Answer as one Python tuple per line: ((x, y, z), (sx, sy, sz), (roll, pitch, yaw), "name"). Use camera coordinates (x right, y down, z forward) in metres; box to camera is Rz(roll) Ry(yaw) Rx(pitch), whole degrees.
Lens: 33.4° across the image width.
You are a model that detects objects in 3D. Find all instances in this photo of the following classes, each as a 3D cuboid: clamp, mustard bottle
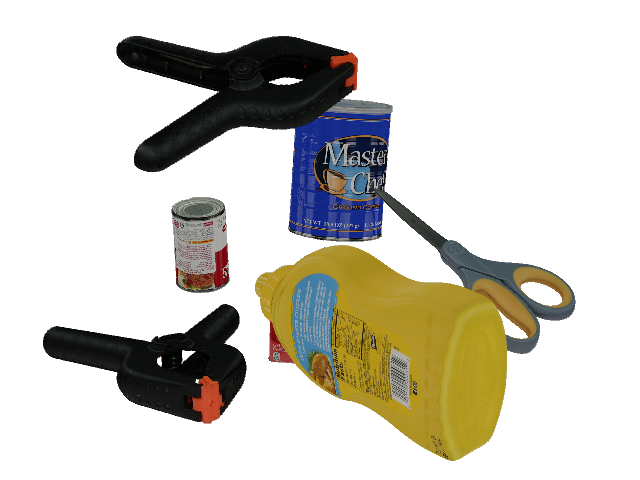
((-0.062, -0.114, 0.752), (0.171, 0.120, 0.039), (-15, -29, -15), "clamp")
((0.024, 0.055, 0.655), (0.058, 0.096, 0.192), (-21, 29, -36), "mustard bottle")
((-0.106, 0.089, 0.817), (0.164, 0.036, 0.210), (-9, 14, -28), "clamp")

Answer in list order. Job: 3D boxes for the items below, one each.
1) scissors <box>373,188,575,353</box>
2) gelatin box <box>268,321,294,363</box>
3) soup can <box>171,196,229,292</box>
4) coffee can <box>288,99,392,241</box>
((0.128, 0.012, 0.859), (0.096, 0.016, 0.202), (-12, 46, -20), "scissors")
((-0.004, 0.082, 1.027), (0.089, 0.073, 0.030), (5, 15, 9), "gelatin box")
((-0.150, 0.005, 1.328), (0.068, 0.102, 0.068), (-1, 25, 0), "soup can")
((0.020, -0.078, 1.139), (0.103, 0.140, 0.103), (4, 12, -1), "coffee can")
